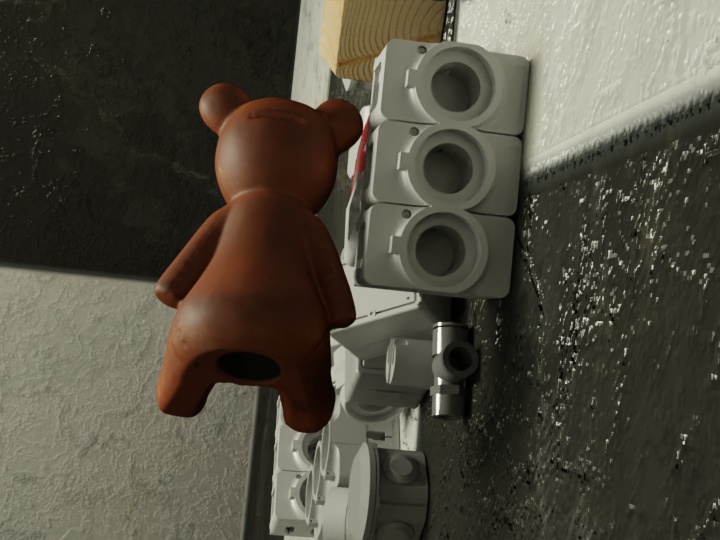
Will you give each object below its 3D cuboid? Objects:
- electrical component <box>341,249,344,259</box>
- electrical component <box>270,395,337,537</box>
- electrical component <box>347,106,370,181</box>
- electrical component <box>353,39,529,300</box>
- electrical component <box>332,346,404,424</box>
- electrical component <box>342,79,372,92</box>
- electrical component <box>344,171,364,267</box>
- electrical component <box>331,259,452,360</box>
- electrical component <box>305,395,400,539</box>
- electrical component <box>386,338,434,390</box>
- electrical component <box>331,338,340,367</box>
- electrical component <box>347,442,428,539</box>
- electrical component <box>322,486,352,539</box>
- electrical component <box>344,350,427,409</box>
[{"bbox_3d":[0.000,0.000,1.022,0.138,0.074,0.052,-94,13,-50],"label":"electrical component"},{"bbox_3d":[-0.042,0.194,1.112,0.061,0.089,0.150,109,164,-57],"label":"electrical component"},{"bbox_3d":[0.020,-0.115,1.036,0.095,0.054,0.059,137,138,-77],"label":"electrical component"},{"bbox_3d":[0.050,-0.060,0.670,0.062,0.089,0.150,162,114,-81],"label":"electrical component"},{"bbox_3d":[0.010,0.094,0.918,0.078,0.058,0.057,-36,35,24],"label":"electrical component"},{"bbox_3d":[0.010,-0.239,1.209,0.080,0.051,0.080,-174,90,-82],"label":"electrical component"},{"bbox_3d":[0.037,-0.028,0.736,0.055,0.089,0.050,112,162,-62],"label":"electrical component"},{"bbox_3d":[0.017,0.025,0.801,0.061,0.096,0.061,43,-141,-46],"label":"electrical component"},{"bbox_3d":[-0.009,0.187,0.991,0.150,0.062,0.089,107,167,-52],"label":"electrical component"},{"bbox_3d":[0.044,0.067,0.766,0.040,0.046,0.040,-174,90,-82],"label":"electrical component"},{"bbox_3d":[-0.023,0.065,1.057,0.053,0.095,0.059,46,-146,-45],"label":"electrical component"},{"bbox_3d":[0.020,0.175,0.835,0.080,0.051,0.080,-174,90,-82],"label":"electrical component"},{"bbox_3d":[-0.023,0.249,0.908,0.052,0.074,0.138,-49,-40,-71],"label":"electrical component"},{"bbox_3d":[0.023,0.055,0.866,0.061,0.062,0.096,109,165,-56],"label":"electrical component"}]
